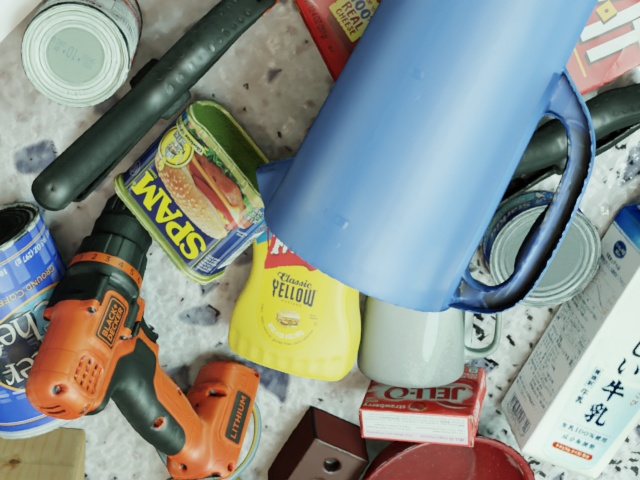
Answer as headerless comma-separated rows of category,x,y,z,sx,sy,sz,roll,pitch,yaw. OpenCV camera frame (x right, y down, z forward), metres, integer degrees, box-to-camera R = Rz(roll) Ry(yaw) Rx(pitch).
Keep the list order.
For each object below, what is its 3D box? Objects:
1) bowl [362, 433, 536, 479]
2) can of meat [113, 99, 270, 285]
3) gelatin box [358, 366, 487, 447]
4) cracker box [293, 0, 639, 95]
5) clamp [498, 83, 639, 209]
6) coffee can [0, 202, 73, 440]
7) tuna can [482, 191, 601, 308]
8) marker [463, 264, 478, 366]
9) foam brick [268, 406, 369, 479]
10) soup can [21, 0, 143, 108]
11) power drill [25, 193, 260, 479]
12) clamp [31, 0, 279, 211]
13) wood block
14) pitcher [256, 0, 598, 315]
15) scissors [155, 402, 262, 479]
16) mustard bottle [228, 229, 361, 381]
bowl,0.094,0.209,0.885,0.162,0.055,0.162,-5,120,-10
can of meat,-0.080,-0.035,0.746,0.084,0.057,0.102,-42,83,24
gelatin box,0.081,0.126,0.831,0.089,0.073,0.030,1,114,16
cracker box,0.105,-0.155,0.720,0.214,0.072,0.164,-26,114,7
clamp,0.165,-0.062,0.771,0.171,0.120,0.039,-22,80,-11
coffee can,-0.222,0.058,0.773,0.103,0.103,0.140,-19,114,4
tuna can,0.169,0.007,0.819,0.086,0.034,0.086,-2,114,-4
marker,0.113,0.077,0.854,0.020,0.020,0.121,-1,114,-4
foam brick,-0.003,0.187,0.876,0.053,0.051,0.078,25,110,-15
soup can,-0.153,-0.132,0.694,0.068,0.102,0.068,-2,114,-4
power drill,-0.120,0.079,0.779,0.057,0.184,0.187,-12,136,33
clamp,-0.112,-0.096,0.718,0.036,0.165,0.210,44,81,-10
wood block,-0.232,0.232,0.794,0.090,0.206,0.090,6,113,-7
pitcher,0.082,-0.082,0.640,0.149,0.145,0.243,17,109,-31
scissors,-0.111,0.208,0.836,0.096,0.016,0.201,22,70,5
mustard bottle,-0.005,0.001,0.780,0.096,0.058,0.192,15,104,16
